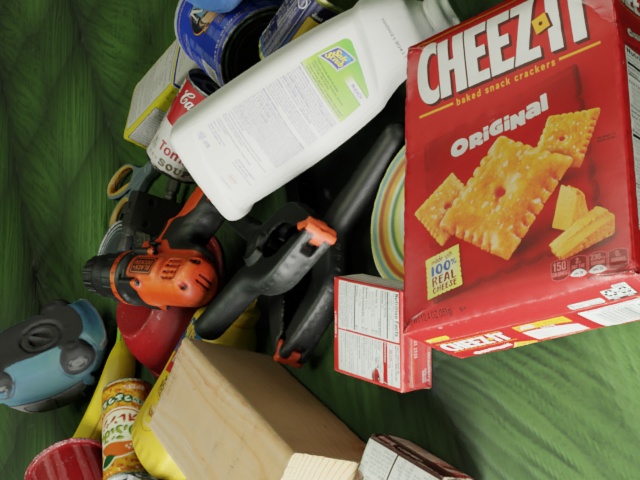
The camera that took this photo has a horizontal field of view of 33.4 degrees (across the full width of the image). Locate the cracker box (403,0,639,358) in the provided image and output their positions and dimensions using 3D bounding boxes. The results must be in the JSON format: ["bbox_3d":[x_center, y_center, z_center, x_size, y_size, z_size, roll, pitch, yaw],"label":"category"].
[{"bbox_3d":[0.132,-0.048,0.665,0.164,0.072,0.213,-19,60,41],"label":"cracker box"}]

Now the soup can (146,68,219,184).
[{"bbox_3d":[-0.130,-0.117,1.108,0.102,0.068,0.068,-56,36,25],"label":"soup can"}]

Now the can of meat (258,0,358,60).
[{"bbox_3d":[0.010,-0.172,0.898,0.084,0.102,0.057,-50,32,35],"label":"can of meat"}]

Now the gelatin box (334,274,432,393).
[{"bbox_3d":[0.046,0.066,0.776,0.089,0.030,0.073,8,101,57],"label":"gelatin box"}]

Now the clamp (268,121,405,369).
[{"bbox_3d":[-0.006,0.001,0.896,0.165,0.036,0.210,7,77,58],"label":"clamp"}]

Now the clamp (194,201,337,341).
[{"bbox_3d":[-0.044,0.006,0.879,0.172,0.039,0.120,-31,44,44],"label":"clamp"}]

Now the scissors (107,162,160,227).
[{"bbox_3d":[-0.200,-0.063,1.236,0.202,0.016,0.096,-13,66,53],"label":"scissors"}]

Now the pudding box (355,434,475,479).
[{"bbox_3d":[0.053,0.197,0.712,0.090,0.039,0.113,19,93,57],"label":"pudding box"}]

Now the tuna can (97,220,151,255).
[{"bbox_3d":[-0.222,0.022,1.210,0.086,0.033,0.086,-30,51,46],"label":"tuna can"}]

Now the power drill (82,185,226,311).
[{"bbox_3d":[-0.136,-0.020,1.021,0.185,0.057,0.187,3,60,45],"label":"power drill"}]

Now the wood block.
[{"bbox_3d":[-0.046,0.161,0.829,0.206,0.090,0.090,34,104,56],"label":"wood block"}]

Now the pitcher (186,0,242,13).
[{"bbox_3d":[-0.062,-0.333,0.966,0.149,0.145,0.242,20,67,45],"label":"pitcher"}]

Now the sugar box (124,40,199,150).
[{"bbox_3d":[-0.152,-0.182,1.189,0.177,0.048,0.093,-34,39,40],"label":"sugar box"}]

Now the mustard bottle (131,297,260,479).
[{"bbox_3d":[-0.106,0.119,0.967,0.192,0.058,0.096,-60,27,17],"label":"mustard bottle"}]

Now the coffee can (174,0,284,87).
[{"bbox_3d":[-0.071,-0.193,1.027,0.103,0.102,0.140,-63,34,14],"label":"coffee can"}]

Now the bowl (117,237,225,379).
[{"bbox_3d":[-0.161,0.061,1.081,0.162,0.055,0.162,-30,51,45],"label":"bowl"}]

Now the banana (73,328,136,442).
[{"bbox_3d":[-0.240,0.193,1.157,0.198,0.037,0.070,-63,16,11],"label":"banana"}]

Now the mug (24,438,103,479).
[{"bbox_3d":[-0.254,0.264,1.073,0.082,0.117,0.093,-129,33,-48],"label":"mug"}]

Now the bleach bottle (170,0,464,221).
[{"bbox_3d":[0.004,-0.116,0.858,0.251,0.102,0.068,-28,19,22],"label":"bleach bottle"}]
